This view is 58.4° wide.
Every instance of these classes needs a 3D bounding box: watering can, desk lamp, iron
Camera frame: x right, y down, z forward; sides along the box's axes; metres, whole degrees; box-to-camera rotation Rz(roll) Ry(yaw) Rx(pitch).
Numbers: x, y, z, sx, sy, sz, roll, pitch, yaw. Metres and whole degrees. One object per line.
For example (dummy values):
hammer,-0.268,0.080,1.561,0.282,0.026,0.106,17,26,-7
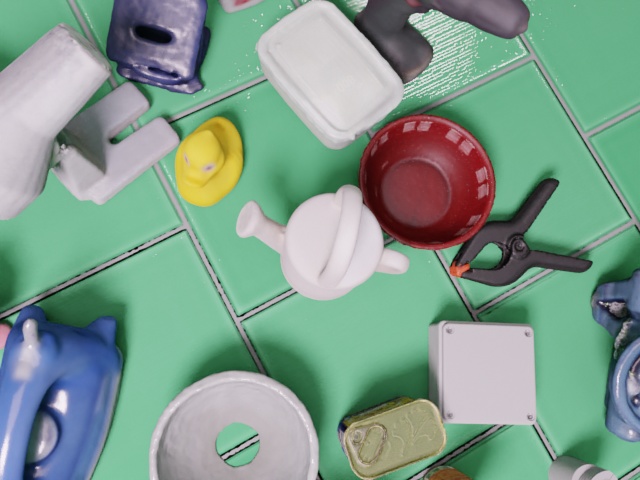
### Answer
watering can,0.005,0.004,0.580,0.173,0.194,0.101,-7,80,-7
desk lamp,-0.261,-0.109,0.561,0.203,0.213,0.118,-41,86,-12
iron,-0.274,0.192,0.541,0.118,0.141,0.258,8,79,-5

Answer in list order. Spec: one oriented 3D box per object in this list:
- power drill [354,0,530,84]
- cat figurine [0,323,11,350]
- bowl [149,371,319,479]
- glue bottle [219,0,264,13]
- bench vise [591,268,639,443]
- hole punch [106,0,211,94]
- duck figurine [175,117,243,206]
power drill,0.106,-0.263,0.634,0.229,0.208,0.076,44,78,3
cat figurine,-0.367,0.095,0.561,0.067,0.117,0.128,41,78,2
bowl,-0.086,0.219,0.591,0.167,0.074,0.167,1,79,-6
glue bottle,-0.084,-0.326,0.642,0.078,0.173,0.037,-31,84,-11
bench vise,0.357,0.110,0.587,0.121,0.219,0.207,-11,81,-8
hole punch,-0.182,-0.233,0.655,0.108,0.091,0.101,13,78,-4
duck figurine,-0.126,-0.096,0.639,0.077,0.086,0.105,21,78,-2
